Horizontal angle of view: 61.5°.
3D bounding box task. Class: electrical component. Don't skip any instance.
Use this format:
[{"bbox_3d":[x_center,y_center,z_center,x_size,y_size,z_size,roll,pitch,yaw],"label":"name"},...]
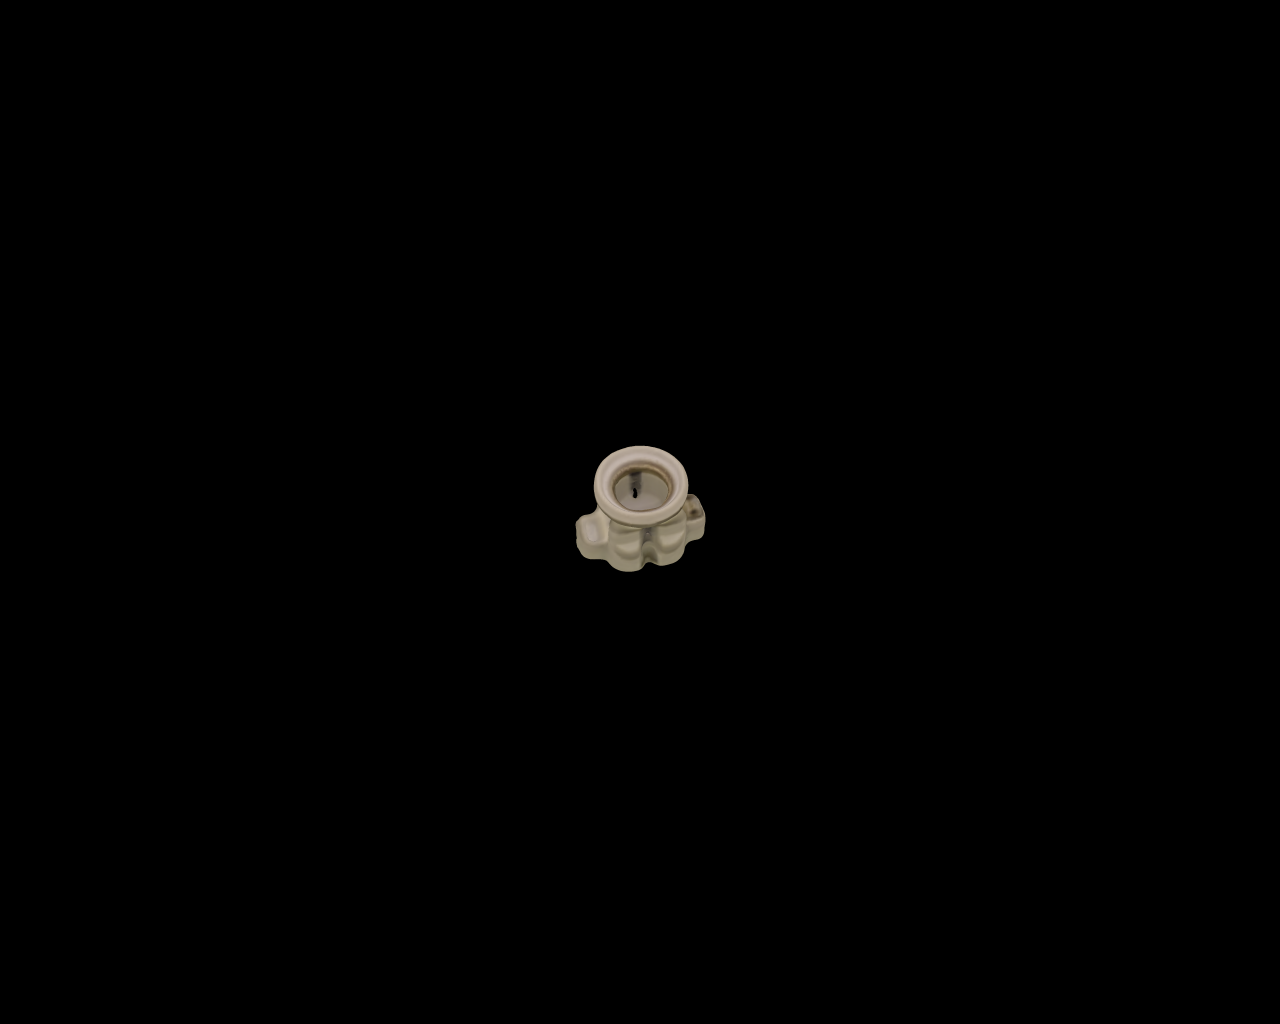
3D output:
[{"bbox_3d":[0.001,-0.003,0.650,0.078,0.058,0.056,-10,-36,-7],"label":"electrical component"}]
